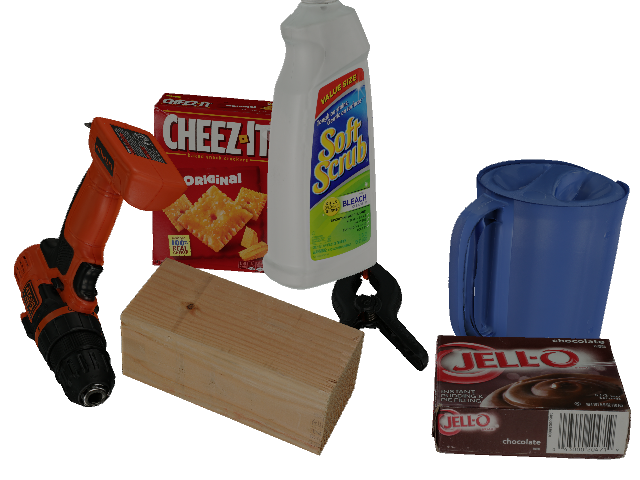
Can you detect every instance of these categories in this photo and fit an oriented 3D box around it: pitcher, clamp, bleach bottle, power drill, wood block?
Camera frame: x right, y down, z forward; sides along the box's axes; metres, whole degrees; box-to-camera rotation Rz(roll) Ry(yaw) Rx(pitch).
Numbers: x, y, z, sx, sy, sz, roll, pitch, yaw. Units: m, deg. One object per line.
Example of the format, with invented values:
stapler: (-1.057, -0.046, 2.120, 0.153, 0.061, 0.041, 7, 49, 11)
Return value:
pitcher: (0.193, 0.055, 0.983, 0.149, 0.243, 0.145, 5, 21, 9)
clamp: (0.063, 0.084, 1.184, 0.120, 0.171, 0.039, 7, -43, 4)
bleach bottle: (-0.003, -0.092, 0.889, 0.102, 0.251, 0.068, -17, 26, -32)
power drill: (-0.176, 0.012, 0.839, 0.057, 0.188, 0.185, 15, 25, -40)
wood block: (-0.074, 0.106, 0.999, 0.206, 0.090, 0.090, 20, 44, 13)

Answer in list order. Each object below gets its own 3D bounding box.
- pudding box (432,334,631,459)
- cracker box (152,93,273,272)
pudding box: (0.126, 0.094, 0.655, 0.113, 0.039, 0.090, 2, 23, 6)
cracker box: (-0.127, -0.069, 1.349, 0.164, 0.214, 0.072, 5, 22, 2)
